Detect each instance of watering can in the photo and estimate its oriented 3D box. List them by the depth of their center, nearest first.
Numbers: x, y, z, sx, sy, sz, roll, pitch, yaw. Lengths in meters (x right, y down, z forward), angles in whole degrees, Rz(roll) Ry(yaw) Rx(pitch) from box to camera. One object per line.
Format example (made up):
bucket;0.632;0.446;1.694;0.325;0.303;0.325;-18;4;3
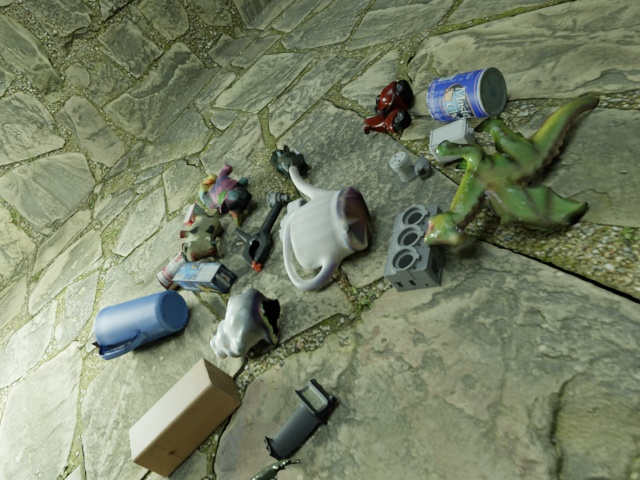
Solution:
watering can;0.004;-0.058;1.154;0.222;0.103;0.355;-23;55;31

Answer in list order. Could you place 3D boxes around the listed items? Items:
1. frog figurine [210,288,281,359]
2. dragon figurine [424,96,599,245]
frog figurine;-0.173;0.180;1.093;0.159;0.120;0.140;-20;57;14
dragon figurine;0.356;-0.107;0.890;0.410;0.120;0.248;-24;53;4
